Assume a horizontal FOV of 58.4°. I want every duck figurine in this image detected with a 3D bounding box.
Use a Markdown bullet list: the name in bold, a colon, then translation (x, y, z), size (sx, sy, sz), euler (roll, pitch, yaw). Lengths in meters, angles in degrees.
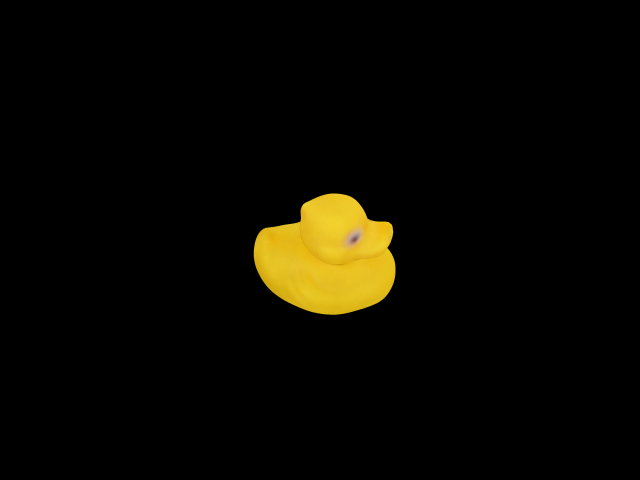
- **duck figurine**: translation (0.004, 0.001, 0.400), size (0.104, 0.086, 0.077), euler (8, 56, 5)
